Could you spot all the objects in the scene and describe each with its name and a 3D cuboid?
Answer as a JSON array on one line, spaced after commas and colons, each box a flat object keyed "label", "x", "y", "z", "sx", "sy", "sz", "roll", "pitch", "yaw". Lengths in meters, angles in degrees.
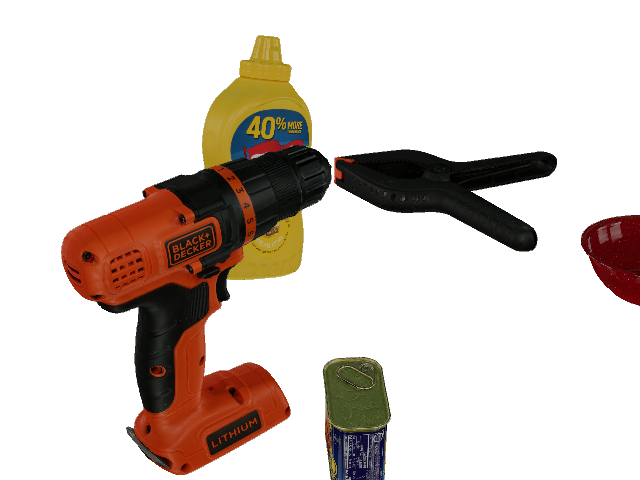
[{"label": "can of meat", "x": 0.032, "y": 0.175, "z": 1.011, "sx": 0.057, "sy": 0.084, "sz": 0.102, "roll": -2, "pitch": 32, "yaw": -3}, {"label": "mustard bottle", "x": -0.051, "y": -0.067, "z": 0.856, "sx": 0.096, "sy": 0.192, "sz": 0.058, "roll": -3, "pitch": 14, "yaw": -40}, {"label": "power drill", "x": -0.065, "y": 0.042, "z": 0.680, "sx": 0.184, "sy": 0.188, "sz": 0.057, "roll": -23, "pitch": 34, "yaw": -29}, {"label": "clamp", "x": 0.118, "y": -0.055, "z": 1.000, "sx": 0.210, "sy": 0.036, "sz": 0.164, "roll": 13, "pitch": 32, "yaw": 20}, {"label": "bowl", "x": 0.362, "y": 0.028, "z": 1.157, "sx": 0.162, "sy": 0.055, "sz": 0.162, "roll": -1, "pitch": 26, "yaw": 0}]
